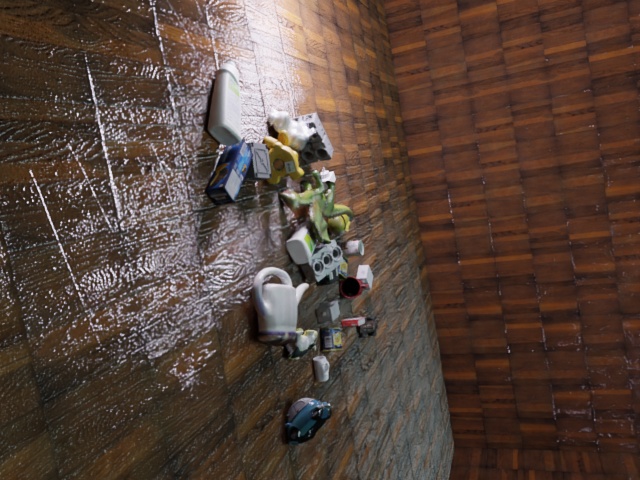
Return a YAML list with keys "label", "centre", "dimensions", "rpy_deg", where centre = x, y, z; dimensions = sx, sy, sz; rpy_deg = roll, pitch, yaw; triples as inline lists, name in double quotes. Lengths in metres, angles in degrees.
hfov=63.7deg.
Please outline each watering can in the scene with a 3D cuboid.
- label: "watering can"
  centre: [-0.107, 0.203, 1.544]
  dimensions: [0.103, 0.227, 0.344]
  rpy_deg: [-7, -15, 23]

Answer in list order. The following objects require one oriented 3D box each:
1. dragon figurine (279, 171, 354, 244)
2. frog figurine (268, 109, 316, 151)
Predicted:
- label: "dragon figurine"
  centre: [0.006, -0.094, 1.858]
  dimensions: [0.121, 0.248, 0.405]
  rpy_deg: [-20, -39, 35]
- label: "frog figurine"
  centre: [-0.112, -0.374, 1.764]
  dimensions: [0.159, 0.140, 0.120]
  rpy_deg: [8, -41, -33]
